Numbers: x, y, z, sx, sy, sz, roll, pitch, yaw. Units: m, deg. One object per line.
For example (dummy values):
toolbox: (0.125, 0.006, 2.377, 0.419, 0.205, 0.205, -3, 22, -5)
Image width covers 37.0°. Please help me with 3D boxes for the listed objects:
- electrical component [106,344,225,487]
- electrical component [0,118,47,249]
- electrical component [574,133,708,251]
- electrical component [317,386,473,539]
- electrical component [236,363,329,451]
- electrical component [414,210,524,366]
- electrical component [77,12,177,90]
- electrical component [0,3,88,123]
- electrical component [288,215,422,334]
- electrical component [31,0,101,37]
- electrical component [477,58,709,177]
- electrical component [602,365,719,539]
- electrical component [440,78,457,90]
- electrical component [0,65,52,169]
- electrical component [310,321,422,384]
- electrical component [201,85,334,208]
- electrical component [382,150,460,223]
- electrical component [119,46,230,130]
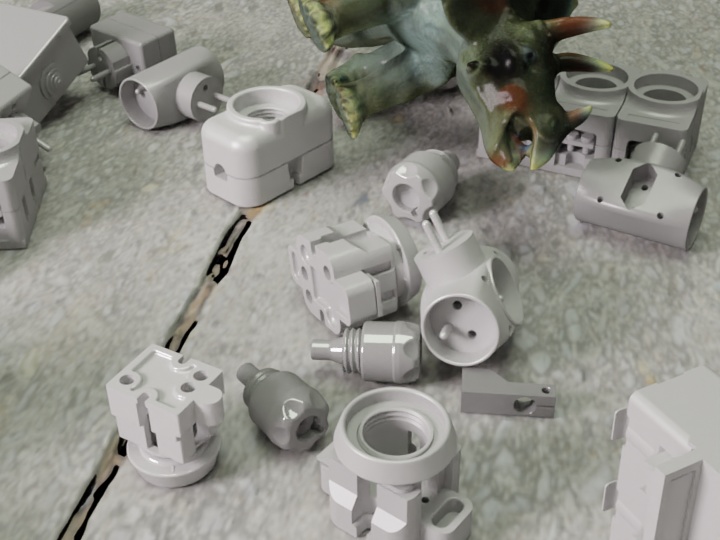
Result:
electrical component: (-0.095, 0.075, 0.541, 0.066, 0.055, 0.048, 18, 39, 24)
electrical component: (-0.301, -0.061, 0.732, 0.150, 0.061, 0.089, -3, 35, -3)
electrical component: (0.194, -0.059, 0.721, 0.077, 0.043, 0.079, 18, 67, 25)
electrical component: (0.016, 0.093, 0.512, 0.078, 0.057, 0.058, 24, 42, 30)
electrical component: (-0.045, 0.068, 0.569, 0.035, 0.035, 0.061, -24, 38, -29)
electrical component: (0.056, 0.003, 0.610, 0.044, 0.079, 0.077, -22, 13, 23)
electrical component: (-0.204, -0.177, 0.909, 0.066, 0.047, 0.077, 25, 45, 31)
electrical component: (-0.281, -0.163, 0.867, 0.100, 0.048, 0.099, 17, 61, 25)
electrical component: (0.000, 0.000, 0.643, 0.057, 0.058, 0.078, -19, 29, -23)
electrical component: (-0.280, -0.229, 0.987, 0.043, 0.043, 0.081, 14, 38, 20)
electrical component: (0.174, -0.117, 0.803, 0.150, 0.061, 0.089, 14, 38, 20)
electrical component: (0.137, 0.105, 0.438, 0.079, 0.121, 0.063, -17, 36, -21)
electrical component: (0.085, -0.179, 0.908, 0.062, 0.043, 0.043, -23, 41, -30)
electrical component: (-0.263, -0.103, 0.796, 0.077, 0.065, 0.047, 34, 40, -2)
electrical component: (0.003, 0.045, 0.600, 0.061, 0.035, 0.035, 1, 35, 7)
electrical component: (-0.066, -0.094, 0.777, 0.054, 0.059, 0.095, 27, 44, 34)
electrical component: (0.047, -0.063, 0.745, 0.043, 0.043, 0.062, 20, 39, 26)
electrical component: (-0.137, -0.141, 0.859, 0.079, 0.043, 0.077, 23, 42, 30)
